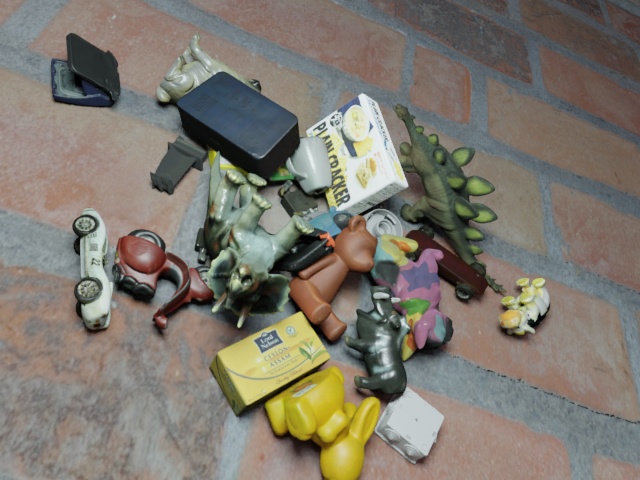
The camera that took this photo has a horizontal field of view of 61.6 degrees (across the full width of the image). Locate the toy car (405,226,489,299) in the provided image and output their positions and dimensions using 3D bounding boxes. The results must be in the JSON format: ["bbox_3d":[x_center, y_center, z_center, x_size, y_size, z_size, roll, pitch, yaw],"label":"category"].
[{"bbox_3d":[0.267,0.051,1.155,0.202,0.053,0.089,36,51,7],"label":"toy car"}]

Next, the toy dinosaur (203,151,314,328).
[{"bbox_3d":[-0.141,-0.007,0.911,0.131,0.192,0.405,28,10,-34],"label":"toy dinosaur"}]

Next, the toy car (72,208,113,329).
[{"bbox_3d":[-0.360,0.042,0.850,0.056,0.073,0.202,-2,59,-23],"label":"toy car"}]

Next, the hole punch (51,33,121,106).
[{"bbox_3d":[-0.466,-0.323,1.064,0.115,0.092,0.142,22,41,-50],"label":"hole punch"}]

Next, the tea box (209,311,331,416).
[{"bbox_3d":[-0.080,0.199,0.877,0.169,0.068,0.098,-24,70,-35],"label":"tea box"}]

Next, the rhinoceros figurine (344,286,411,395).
[{"bbox_3d":[0.106,0.174,0.940,0.073,0.112,0.190,28,51,-51],"label":"rhinoceros figurine"}]

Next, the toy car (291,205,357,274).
[{"bbox_3d":[-0.002,-0.003,1.045,0.162,0.109,0.103,-25,42,-24],"label":"toy car"}]

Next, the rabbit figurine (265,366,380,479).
[{"bbox_3d":[0.015,0.298,0.842,0.162,0.122,0.173,-20,83,-43],"label":"rabbit figurine"}]

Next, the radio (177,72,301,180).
[{"bbox_3d":[-0.156,-0.229,1.056,0.230,0.073,0.131,35,66,18],"label":"radio"}]

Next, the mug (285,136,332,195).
[{"bbox_3d":[-0.023,-0.149,1.098,0.109,0.081,0.107,-7,75,-54],"label":"mug"}]

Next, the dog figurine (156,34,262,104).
[{"bbox_3d":[-0.235,-0.317,1.160,0.190,0.121,0.172,37,82,-20],"label":"dog figurine"}]

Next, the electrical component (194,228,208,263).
[{"bbox_3d":[-0.196,0.005,0.988,0.063,0.021,0.094,15,52,-16],"label":"electrical component"}]

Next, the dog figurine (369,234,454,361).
[{"bbox_3d":[0.165,0.113,1.030,0.191,0.108,0.219,18,55,-10],"label":"dog figurine"}]

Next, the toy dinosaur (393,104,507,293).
[{"bbox_3d":[0.273,-0.084,1.162,0.105,0.199,0.470,-40,112,-29],"label":"toy dinosaur"}]

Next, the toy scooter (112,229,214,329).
[{"bbox_3d":[-0.265,0.069,0.877,0.184,0.075,0.135,31,48,-9],"label":"toy scooter"}]

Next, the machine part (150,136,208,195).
[{"bbox_3d":[-0.277,-0.146,1.048,0.084,0.039,0.139,34,48,-8],"label":"machine part"}]

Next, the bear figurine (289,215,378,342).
[{"bbox_3d":[0.043,0.063,0.962,0.196,0.120,0.132,-39,51,-6],"label":"bear figurine"}]

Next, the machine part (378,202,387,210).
[{"bbox_3d":[0.093,-0.165,1.210,0.079,0.079,0.243,-10,61,-30],"label":"machine part"}]

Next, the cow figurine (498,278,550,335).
[{"bbox_3d":[0.439,0.158,1.151,0.167,0.068,0.098,-37,108,-38],"label":"cow figurine"}]

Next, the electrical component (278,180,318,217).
[{"bbox_3d":[-0.043,-0.075,1.102,0.078,0.045,0.102,-17,65,-32],"label":"electrical component"}]
